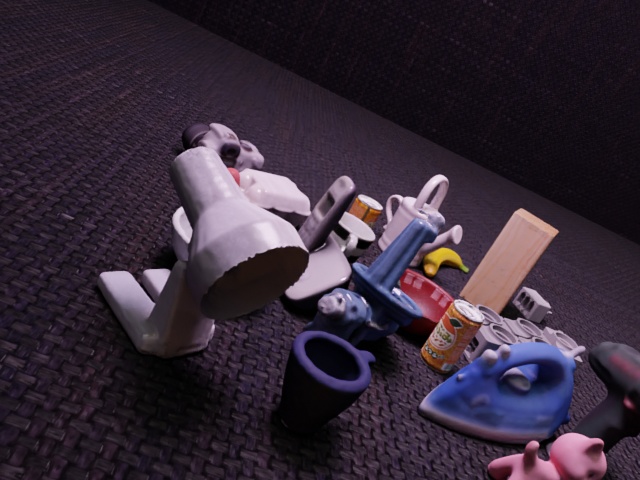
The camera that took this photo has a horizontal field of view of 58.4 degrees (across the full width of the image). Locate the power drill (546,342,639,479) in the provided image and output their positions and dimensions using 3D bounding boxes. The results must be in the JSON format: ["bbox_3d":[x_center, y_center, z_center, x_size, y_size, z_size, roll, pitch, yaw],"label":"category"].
[{"bbox_3d":[0.400,0.248,0.752,0.076,0.208,0.229,23,23,-12],"label":"power drill"}]

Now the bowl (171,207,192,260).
[{"bbox_3d":[-0.133,0.024,0.790,0.168,0.074,0.167,24,22,-10],"label":"bowl"}]

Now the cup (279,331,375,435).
[{"bbox_3d":[0.004,0.161,0.627,0.118,0.095,0.091,3,33,-47],"label":"cup"}]

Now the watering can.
[{"bbox_3d":[0.214,-0.044,1.187,0.172,0.194,0.101,32,22,8],"label":"watering can"}]

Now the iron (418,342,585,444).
[{"bbox_3d":[0.264,0.194,0.798,0.259,0.141,0.118,12,27,-35],"label":"iron"}]

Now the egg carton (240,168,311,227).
[{"bbox_3d":[-0.093,-0.076,1.062,0.151,0.069,0.107,7,30,-42],"label":"egg carton"}]

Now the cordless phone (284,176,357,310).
[{"bbox_3d":[0.008,0.003,0.854,0.094,0.185,0.147,14,26,-31],"label":"cordless phone"}]

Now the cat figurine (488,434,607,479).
[{"bbox_3d":[0.286,0.270,0.690,0.128,0.117,0.067,19,24,-21],"label":"cat figurine"}]

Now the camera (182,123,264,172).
[{"bbox_3d":[-0.198,-0.179,1.119,0.144,0.101,0.136,4,32,-45],"label":"camera"}]

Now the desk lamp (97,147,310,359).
[{"bbox_3d":[-0.129,0.024,0.609,0.118,0.213,0.202,0,36,-50],"label":"desk lamp"}]

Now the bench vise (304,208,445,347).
[{"bbox_3d":[0.089,0.065,0.768,0.121,0.219,0.208,33,22,12],"label":"bench vise"}]

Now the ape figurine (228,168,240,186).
[{"bbox_3d":[-0.162,-0.080,0.959,0.076,0.092,0.078,31,22,6],"label":"ape figurine"}]
